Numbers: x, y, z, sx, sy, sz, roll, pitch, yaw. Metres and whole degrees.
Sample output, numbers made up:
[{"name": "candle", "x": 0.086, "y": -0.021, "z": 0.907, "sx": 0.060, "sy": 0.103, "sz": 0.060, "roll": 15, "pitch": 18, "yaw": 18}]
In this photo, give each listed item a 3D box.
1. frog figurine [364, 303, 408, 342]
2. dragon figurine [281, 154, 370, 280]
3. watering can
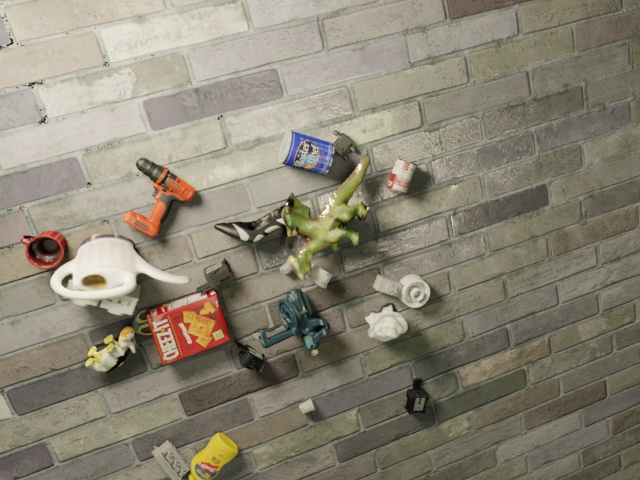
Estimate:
[{"name": "frog figurine", "x": 0.227, "y": 0.292, "z": 1.696, "sx": 0.137, "sy": 0.161, "sz": 0.121, "roll": -5, "pitch": 108, "yaw": -14}, {"name": "dragon figurine", "x": 0.005, "y": -0.078, "z": 1.545, "sx": 0.242, "sy": 0.123, "sz": 0.408, "roll": 9, "pitch": 96, "yaw": -29}, {"name": "watering can", "x": -0.540, "y": 0.075, "z": 1.409, "sx": 0.348, "sy": 0.229, "sz": 0.101, "roll": -4, "pitch": 129, "yaw": -18}]
